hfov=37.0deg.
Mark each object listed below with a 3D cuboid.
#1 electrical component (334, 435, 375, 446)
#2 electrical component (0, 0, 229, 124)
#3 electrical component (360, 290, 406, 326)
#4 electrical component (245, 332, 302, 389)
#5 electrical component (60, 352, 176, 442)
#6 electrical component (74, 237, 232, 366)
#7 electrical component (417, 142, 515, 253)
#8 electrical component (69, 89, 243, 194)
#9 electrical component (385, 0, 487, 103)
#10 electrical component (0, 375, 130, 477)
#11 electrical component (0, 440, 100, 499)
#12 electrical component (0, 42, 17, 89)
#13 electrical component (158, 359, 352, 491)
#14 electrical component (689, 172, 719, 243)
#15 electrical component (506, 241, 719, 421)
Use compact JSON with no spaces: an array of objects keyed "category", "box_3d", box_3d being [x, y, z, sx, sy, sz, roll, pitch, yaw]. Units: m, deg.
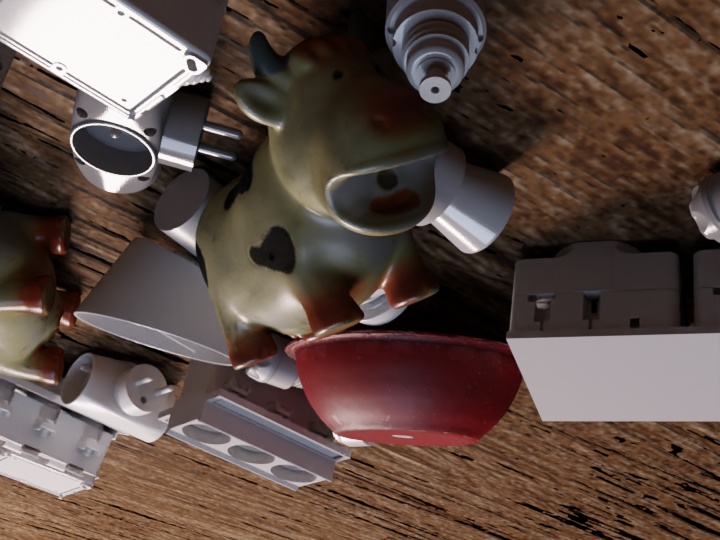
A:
[{"category":"electrical component","box_3d":[0.012,0.106,0.784,0.055,0.045,0.045,-7,145,27]},{"category":"electrical component","box_3d":[-0.098,-0.111,0.442,0.096,0.061,0.062,31,143,-31]},{"category":"electrical component","box_3d":[0.000,0.000,0.611,0.066,0.048,0.055,-20,135,27]},{"category":"electrical component","box_3d":[-0.048,0.067,0.747,0.061,0.035,0.035,22,147,-25]},{"category":"electrical component","box_3d":[-0.173,0.093,0.816,0.079,0.044,0.077,-22,137,41]},{"category":"electrical component","box_3d":[-0.112,0.025,0.647,0.099,0.064,0.099,29,169,7]},{"category":"electrical component","box_3d":[0.043,-0.039,0.537,0.055,0.045,0.045,27,145,-26]},{"category":"electrical component","box_3d":[-0.097,-0.070,0.525,0.079,0.044,0.077,15,149,-8]},{"category":"electrical component","box_3d":[0.030,-0.094,0.425,0.040,0.078,0.040,2,135,2]},{"category":"electrical component","box_3d":[-0.253,0.114,0.846,0.121,0.063,0.079,33,159,-33]},{"category":"electrical component","box_3d":[-0.263,0.152,0.922,0.096,0.061,0.062,30,144,-30]},{"category":"electrical component","box_3d":[-0.184,-0.113,0.477,0.076,0.047,0.083,-8,145,28]},{"category":"electrical component","box_3d":[-0.075,0.111,0.799,0.121,0.063,0.079,31,143,-31]},{"category":"electrical component","box_3d":[0.189,-0.037,0.508,0.035,0.035,0.061,28,142,-27]},{"category":"electrical component","box_3d":[0.187,0.035,0.603,0.186,0.060,0.105,-3,147,20]}]
